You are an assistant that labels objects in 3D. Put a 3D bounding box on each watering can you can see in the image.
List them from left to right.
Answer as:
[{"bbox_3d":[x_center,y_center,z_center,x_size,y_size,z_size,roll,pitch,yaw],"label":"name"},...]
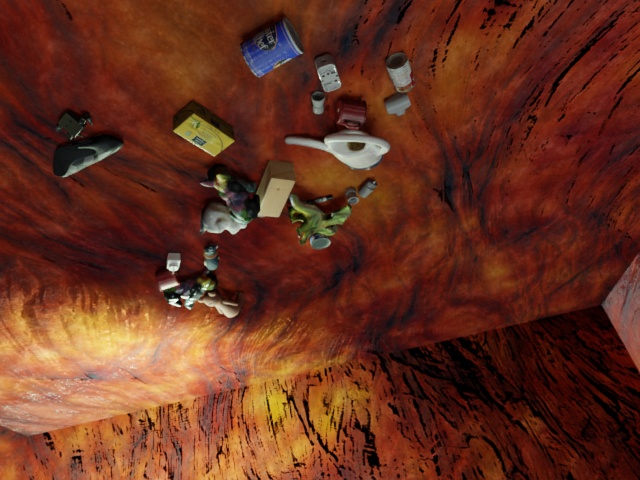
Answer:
[{"bbox_3d":[0.074,-0.311,1.727,0.348,0.105,0.222,5,-8,23],"label":"watering can"}]

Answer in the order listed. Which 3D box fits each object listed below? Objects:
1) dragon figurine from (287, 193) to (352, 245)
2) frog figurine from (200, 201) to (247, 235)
[{"bbox_3d":[0.006,-0.101,2.000,0.243,0.124,0.402,-18,-22,-8],"label":"dragon figurine"},{"bbox_3d":[-0.352,-0.076,1.895,0.159,0.120,0.140,6,26,6],"label":"frog figurine"}]
